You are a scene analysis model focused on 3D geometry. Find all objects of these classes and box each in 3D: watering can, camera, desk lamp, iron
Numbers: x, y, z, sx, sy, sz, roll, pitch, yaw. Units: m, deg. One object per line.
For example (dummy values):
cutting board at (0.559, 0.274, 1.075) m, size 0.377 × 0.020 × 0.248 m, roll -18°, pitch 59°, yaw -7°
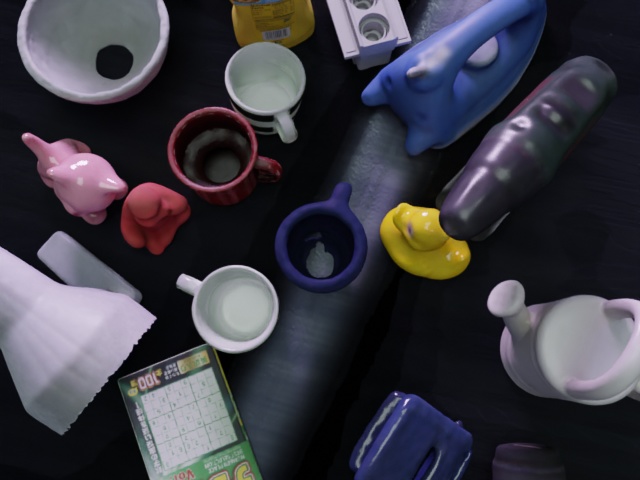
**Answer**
watering can at (0.238, 0.100, 0.535) m, size 0.173 × 0.194 × 0.101 m, roll 10°, pitch 79°, yaw 2°
camera at (0.222, 0.271, 0.549) m, size 0.143 × 0.101 × 0.137 m, roll 0°, pitch 79°, yaw 0°
desk lamp at (-0.243, 0.071, 0.528) m, size 0.203 × 0.213 × 0.118 m, roll 37°, pitch 81°, yaw 7°
iron at (0.173, -0.214, 0.624) m, size 0.258 × 0.141 × 0.118 m, roll -39°, pitch 81°, yaw -7°

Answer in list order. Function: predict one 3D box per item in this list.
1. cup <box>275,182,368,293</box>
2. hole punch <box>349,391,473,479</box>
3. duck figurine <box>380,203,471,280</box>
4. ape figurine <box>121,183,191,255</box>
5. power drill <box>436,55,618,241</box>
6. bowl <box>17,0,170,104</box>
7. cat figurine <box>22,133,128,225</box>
cup at (0.006, 0.002, 0.604) m, size 0.091 × 0.095 × 0.118 m, roll 19°, pitch 79°, yaw 4°
hole punch at (0.094, 0.213, 0.564) m, size 0.101 × 0.091 × 0.109 m, roll 33°, pitch 80°, yaw 6°
duck figurine at (0.116, -0.003, 0.610) m, size 0.104 × 0.086 × 0.077 m, roll 34°, pitch 81°, yaw 6°
ape figurine at (-0.180, -0.031, 0.611) m, size 0.078 × 0.092 × 0.076 m, roll -17°, pitch 79°, yaw -3°
power drill at (0.182, -0.067, 0.561) m, size 0.075 × 0.208 × 0.230 m, roll 42°, pitch 81°, yaw 8°
bowl at (-0.248, -0.224, 0.658) m, size 0.167 × 0.075 × 0.167 m, roll 0°, pitch 79°, yaw 0°
cat figurine at (-0.259, -0.069, 0.605) m, size 0.127 × 0.118 × 0.067 m, roll 38°, pitch 81°, yaw 7°
